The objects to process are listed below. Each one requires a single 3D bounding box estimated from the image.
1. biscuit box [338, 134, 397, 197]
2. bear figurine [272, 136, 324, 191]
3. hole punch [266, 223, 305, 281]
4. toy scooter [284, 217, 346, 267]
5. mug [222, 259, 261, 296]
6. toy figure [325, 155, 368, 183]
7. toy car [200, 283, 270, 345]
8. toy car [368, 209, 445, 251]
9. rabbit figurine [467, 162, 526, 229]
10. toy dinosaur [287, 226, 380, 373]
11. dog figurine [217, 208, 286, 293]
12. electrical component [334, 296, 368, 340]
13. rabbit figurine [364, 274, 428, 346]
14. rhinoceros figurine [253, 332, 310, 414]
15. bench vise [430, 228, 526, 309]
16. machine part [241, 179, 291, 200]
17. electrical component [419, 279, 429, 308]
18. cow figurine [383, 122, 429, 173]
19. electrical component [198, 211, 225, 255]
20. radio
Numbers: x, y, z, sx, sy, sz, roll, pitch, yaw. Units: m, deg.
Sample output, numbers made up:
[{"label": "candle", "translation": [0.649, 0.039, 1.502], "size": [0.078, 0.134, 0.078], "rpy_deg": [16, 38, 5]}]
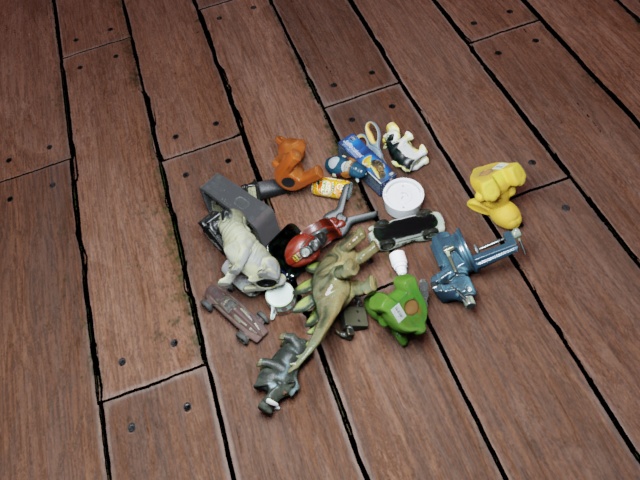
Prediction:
[{"label": "biscuit box", "translation": [0.131, -0.215, 1.521], "size": [0.059, 0.062, 0.203], "rpy_deg": [-33, 61, -15]}, {"label": "bear figurine", "translation": [-0.064, -0.230, 1.498], "size": [0.132, 0.120, 0.196], "rpy_deg": [-34, 33, 36]}, {"label": "hole punch", "translation": [-0.082, 0.036, 1.391], "size": [0.116, 0.092, 0.142], "rpy_deg": [47, 60, -4]}, {"label": "toy scooter", "translation": [-0.003, -0.004, 1.314], "size": [0.184, 0.135, 0.075], "rpy_deg": [-42, 101, -28]}, {"label": "mug", "translation": [-0.178, 0.083, 1.368], "size": [0.109, 0.080, 0.107], "rpy_deg": [-42, 73, 7]}, {"label": "toy figure", "translation": [0.071, -0.199, 1.492], "size": [0.058, 0.064, 0.155], "rpy_deg": [-6, 16, -32]}, {"label": "toy car", "translation": [-0.212, 0.176, 1.336], "size": [0.202, 0.053, 0.089], "rpy_deg": [37, 67, 27]}, {"label": "toy car", "translation": [0.224, -0.025, 1.399], "size": [0.202, 0.056, 0.073], "rpy_deg": [-14, 64, 1]}, {"label": "rabbit figurine", "translation": [0.447, -0.101, 1.371], "size": [0.122, 0.173, 0.162], "rpy_deg": [-38, 17, -16]}, {"label": "toy dinosaur", "translation": [0.032, 0.111, 1.252], "size": [0.198, 0.105, 0.471], "rpy_deg": [-32, 19, 31]}, {"label": "dog figurine", "translation": [-0.165, 0.018, 1.305], "size": [0.172, 0.121, 0.190], "rpy_deg": [21, 53, -34]}, {"label": "electrical component", "translation": [0.071, 0.189, 1.297], "size": [0.078, 0.045, 0.102], "rpy_deg": [1, 57, -26]}, {"label": "rabbit figurine", "translation": [0.175, 0.158, 1.250], "size": [0.121, 0.170, 0.159], "rpy_deg": [-47, 106, -18]}, {"label": "rhinoceros figurine", "translation": [-0.088, 0.304, 1.233], "size": [0.112, 0.073, 0.190], "rpy_deg": [29, 64, 10]}, {"label": "bench vise", "translation": [0.373, 0.047, 1.286], "size": [0.241, 0.128, 0.224], "rpy_deg": [-25, 37, 13]}, {"label": "machine part", "translation": [-0.148, -0.138, 1.511], "size": [0.139, 0.084, 0.039], "rpy_deg": [-17, 26, -14]}, {"label": "electrical component", "translation": [0.250, 0.130, 1.295], "size": [0.021, 0.063, 0.094], "rpy_deg": [1, 58, 8]}, {"label": "cow figurine", "translation": [0.226, -0.262, 1.538], "size": [0.098, 0.068, 0.167], "rpy_deg": [-35, 60, -7]}, {"label": "electrical component", "translation": [-0.260, -0.019, 1.411], "size": [0.058, 0.114, 0.134], "rpy_deg": [-39, 18, -17]}, {"label": "radio", "translation": [-0.215, -0.076, 1.441], "size": [0.230, 0.131, 0.073], "rpy_deg": [33, 66, 24]}]
